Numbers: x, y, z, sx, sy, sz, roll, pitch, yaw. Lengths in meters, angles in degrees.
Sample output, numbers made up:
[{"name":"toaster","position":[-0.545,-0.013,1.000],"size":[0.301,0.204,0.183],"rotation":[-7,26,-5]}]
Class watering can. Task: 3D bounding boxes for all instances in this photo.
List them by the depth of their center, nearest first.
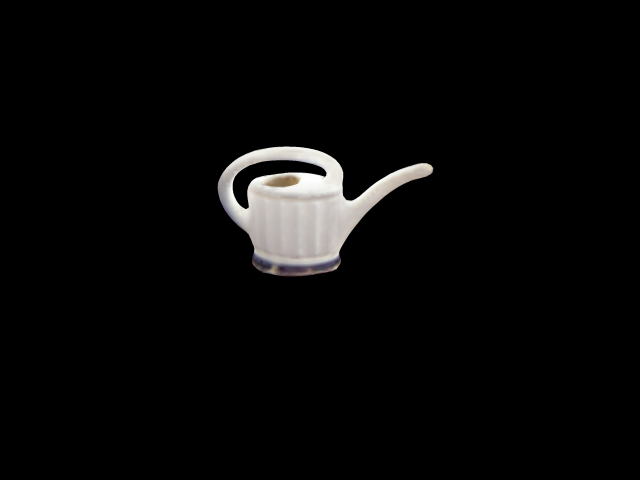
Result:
[{"name":"watering can","position":[0.003,-0.043,0.850],"size":[0.348,0.220,0.106],"rotation":[4,27,7]}]
